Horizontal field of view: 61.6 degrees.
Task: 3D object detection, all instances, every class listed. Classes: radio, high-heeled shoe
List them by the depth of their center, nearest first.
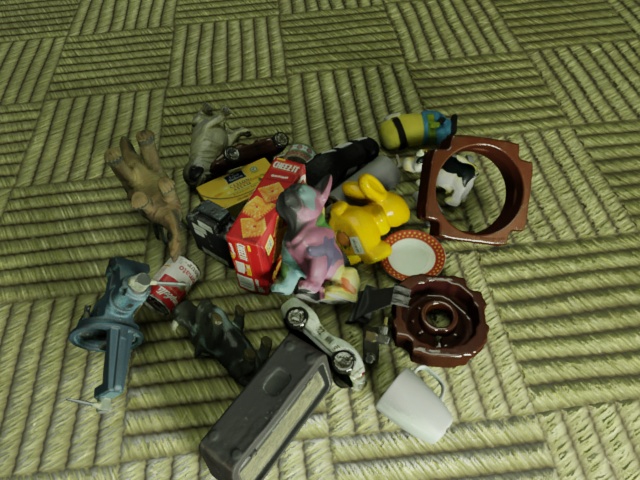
[{"bbox_3d":[-0.075,0.262,0.816,0.073,0.131,0.229,26,57,24],"label":"radio"},{"bbox_3d":[0.021,-0.161,1.191,0.249,0.086,0.145,-23,14,-3],"label":"high-heeled shoe"}]

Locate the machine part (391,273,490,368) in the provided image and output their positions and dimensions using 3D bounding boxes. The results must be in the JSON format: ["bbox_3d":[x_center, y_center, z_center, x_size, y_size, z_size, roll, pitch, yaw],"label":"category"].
[{"bbox_3d":[0.208,0.141,0.947,0.179,0.056,0.179,-1,52,2],"label":"machine part"}]

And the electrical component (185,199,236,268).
[{"bbox_3d":[-0.197,-0.015,1.049,0.115,0.134,0.058,27,58,21],"label":"electrical component"}]

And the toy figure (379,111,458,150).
[{"bbox_3d":[0.228,-0.256,1.254,0.180,0.082,0.089,0,49,0],"label":"toy figure"}]

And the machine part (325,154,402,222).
[{"bbox_3d":[0.091,-0.106,1.142,0.079,0.079,0.243,37,60,28],"label":"machine part"}]

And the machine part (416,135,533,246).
[{"bbox_3d":[0.297,-0.094,1.045,0.201,0.087,0.201,7,91,-5],"label":"machine part"}]

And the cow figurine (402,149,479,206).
[{"bbox_3d":[0.254,-0.152,1.147,0.167,0.098,0.068,39,35,28],"label":"cow figurine"}]

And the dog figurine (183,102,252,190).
[{"bbox_3d":[-0.275,-0.209,1.247,0.172,0.121,0.190,11,64,57],"label":"dog figurine"}]

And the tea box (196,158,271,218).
[{"bbox_3d":[-0.166,-0.097,1.157,0.170,0.068,0.098,-29,55,-18],"label":"tea box"}]

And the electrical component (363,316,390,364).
[{"bbox_3d":[0.096,0.170,0.908,0.045,0.102,0.078,-1,75,8],"label":"electrical component"}]

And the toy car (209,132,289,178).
[{"bbox_3d":[-0.159,-0.192,1.188,0.202,0.089,0.053,-24,89,-38],"label":"toy car"}]

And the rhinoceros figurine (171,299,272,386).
[{"bbox_3d":[-0.171,0.167,0.923,0.190,0.112,0.073,38,30,13],"label":"rhinoceros figurine"}]

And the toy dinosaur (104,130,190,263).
[{"bbox_3d":[-0.355,-0.115,1.098,0.105,0.198,0.472,-23,53,-13],"label":"toy dinosaur"}]

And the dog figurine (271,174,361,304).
[{"bbox_3d":[-0.002,-0.003,0.967,0.109,0.191,0.219,-9,69,50],"label":"dog figurine"}]

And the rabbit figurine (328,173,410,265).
[{"bbox_3d":[0.098,-0.046,1.048,0.173,0.122,0.162,-27,92,-29],"label":"rabbit figurine"}]

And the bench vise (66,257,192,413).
[{"bbox_3d":[-0.337,0.158,0.893,0.224,0.128,0.241,-27,53,31],"label":"bench vise"}]

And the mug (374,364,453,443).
[{"bbox_3d":[0.158,0.257,0.846,0.107,0.080,0.109,41,56,17],"label":"mug"}]

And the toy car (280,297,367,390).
[{"bbox_3d":[0.006,0.177,0.916,0.056,0.073,0.202,-38,58,-23],"label":"toy car"}]

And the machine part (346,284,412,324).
[{"bbox_3d":[0.101,0.108,0.941,0.039,0.139,0.084,43,57,-17],"label":"machine part"}]
